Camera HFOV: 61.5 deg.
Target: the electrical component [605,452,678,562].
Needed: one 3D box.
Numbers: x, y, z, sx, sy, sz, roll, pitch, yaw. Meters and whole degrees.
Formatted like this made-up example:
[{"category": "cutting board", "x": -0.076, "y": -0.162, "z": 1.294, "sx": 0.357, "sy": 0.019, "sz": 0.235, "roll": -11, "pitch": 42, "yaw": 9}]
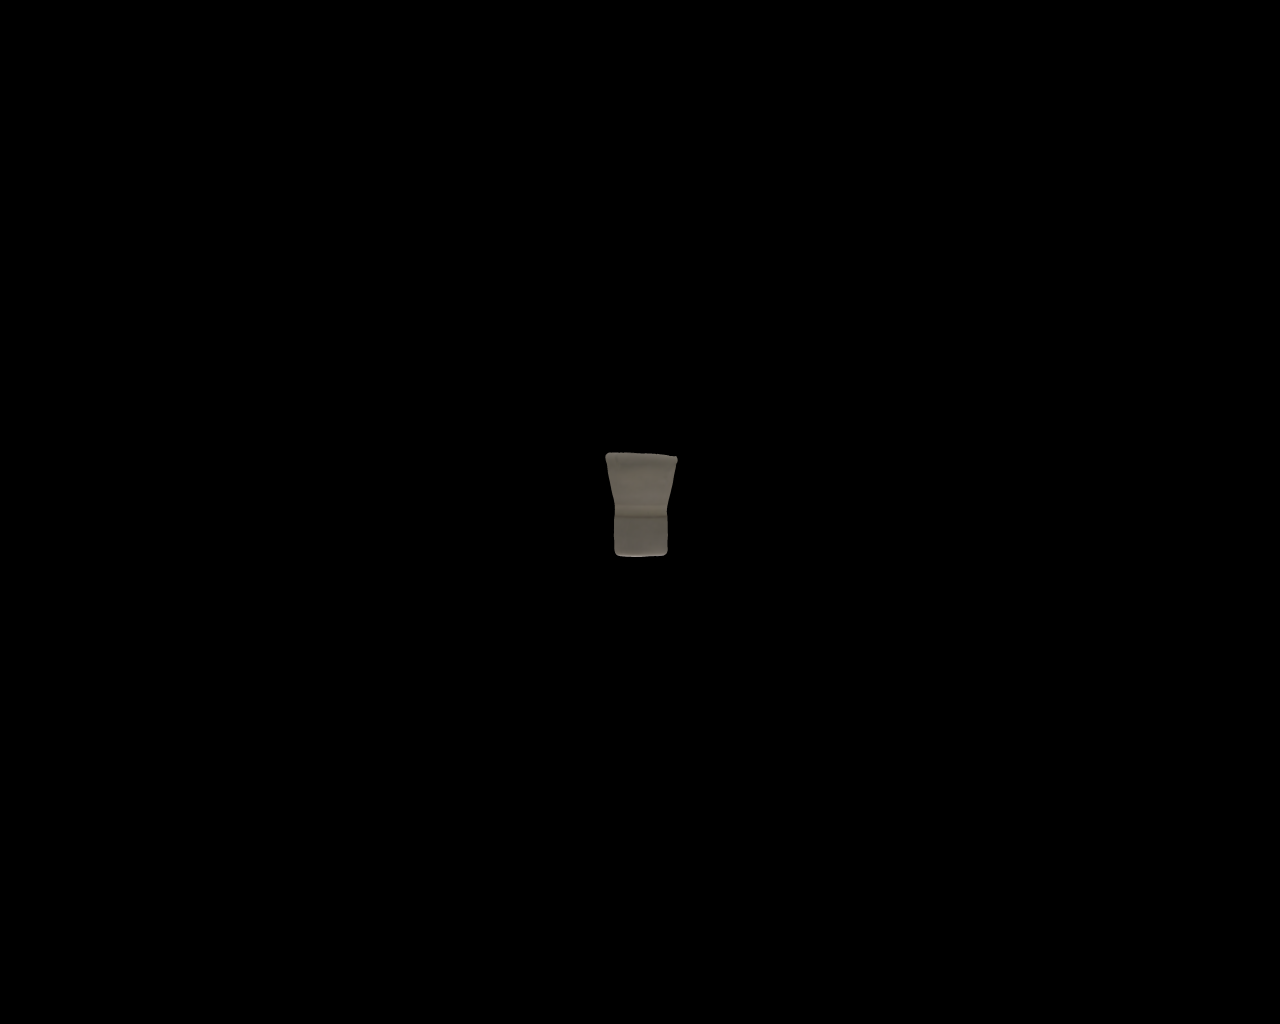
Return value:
[{"category": "electrical component", "x": 0.001, "y": -0.003, "z": 0.650, "sx": 0.044, "sy": 0.065, "sz": 0.044, "roll": 0, "pitch": 0, "yaw": 0}]
